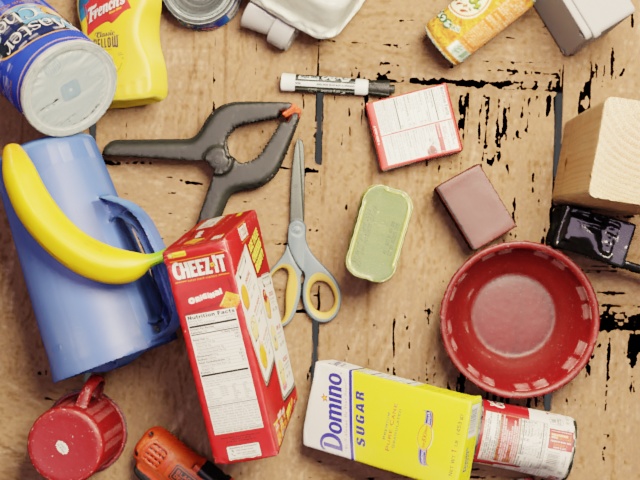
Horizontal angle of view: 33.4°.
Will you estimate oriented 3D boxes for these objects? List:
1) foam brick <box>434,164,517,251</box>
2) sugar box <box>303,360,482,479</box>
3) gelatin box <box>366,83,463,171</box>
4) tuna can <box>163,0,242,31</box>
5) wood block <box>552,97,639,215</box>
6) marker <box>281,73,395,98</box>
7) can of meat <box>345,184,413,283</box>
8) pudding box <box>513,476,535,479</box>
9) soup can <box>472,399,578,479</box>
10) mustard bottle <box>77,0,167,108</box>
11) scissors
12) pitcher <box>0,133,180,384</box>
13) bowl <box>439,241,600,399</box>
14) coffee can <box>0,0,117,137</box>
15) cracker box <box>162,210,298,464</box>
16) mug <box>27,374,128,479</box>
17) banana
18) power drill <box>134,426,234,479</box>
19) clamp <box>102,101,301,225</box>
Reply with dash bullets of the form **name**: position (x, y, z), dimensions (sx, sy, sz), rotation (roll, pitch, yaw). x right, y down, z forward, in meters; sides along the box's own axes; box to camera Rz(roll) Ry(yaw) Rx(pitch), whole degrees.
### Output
- **foam brick**: position (0.160, -0.034, 1.108), dimensions (0.051, 0.053, 0.078), rotation (-31, 90, 4)
- **sugar box**: position (0.071, 0.186, 1.091), dimensions (0.176, 0.048, 0.093), rotation (10, 92, 25)
- **gelatin box**: position (0.099, -0.118, 1.122), dimensions (0.089, 0.030, 0.073), rotation (-14, 89, 4)
- **tuna can**: position (-0.125, -0.267, 1.130), dimensions (0.086, 0.033, 0.086), rotation (0, 91, 4)
- **wood block**: position (0.289, -0.075, 1.022), dimensions (0.090, 0.206, 0.091), rotation (10, 92, 3)
- **marker**: position (0.019, -0.164, 1.131), dimensions (0.121, 0.020, 0.020), rotation (4, 91, 3)
- **can of meat**: position (0.061, -0.007, 1.100), dimensions (0.057, 0.084, 0.102), rotation (15, 91, 3)
- **pudding box**: position (0.193, 0.312, 1.121), dimensions (0.090, 0.039, 0.113), rotation (-10, 92, 3)
- **soup can**: position (0.207, 0.206, 1.103), dimensions (0.102, 0.068, 0.068), rotation (11, 92, 3)
- **mustard bottle**: position (-0.210, -0.238, 1.120), dimensions (0.096, 0.058, 0.191), rotation (-3, 90, 31)
- **scissors**: position (-0.007, 0.001, 1.138), dimensions (0.096, 0.016, 0.202), rotation (17, 93, 2)
- **pitcher**: position (-0.238, 0.014, 1.096), dimensions (0.149, 0.145, 0.243), rotation (-19, 87, -12)
- **bowl**: position (0.203, 0.080, 1.106), dimensions (0.162, 0.055, 0.162), rotation (0, 91, 4)
- **coffee can**: position (-0.284, -0.182, 1.078), dimensions (0.140, 0.102, 0.103), rotation (40, 94, 36)
- **cracker box**: position (-0.084, 0.091, 1.055), dimensions (0.072, 0.164, 0.214), rotation (-12, 99, 8)
- **mug**: position (-0.253, 0.198, 1.125), dimensions (0.093, 0.081, 0.117), rotation (22, 92, 3)
- **banana**: position (-0.240, -0.014, 1.027), dimensions (0.198, 0.037, 0.069), rotation (35, 67, 4)
- **power drill**: position (-0.159, 0.320, 1.135), dimensions (0.184, 0.057, 0.187), rotation (38, 90, 6)
- **clamp**: position (-0.105, -0.073, 1.132), dimensions (0.210, 0.036, 0.164), rotation (-27, 94, 5)
